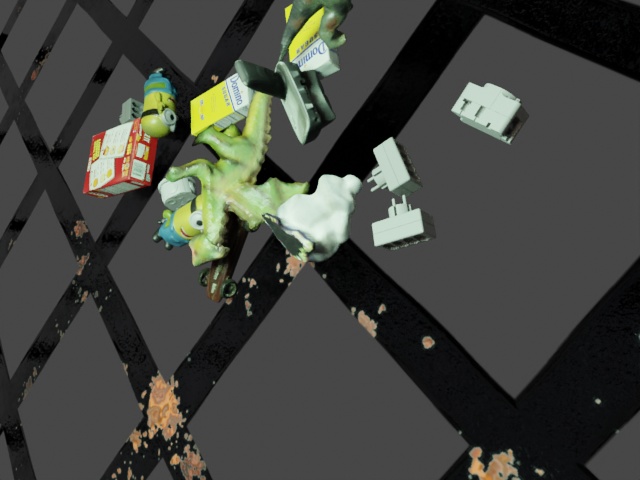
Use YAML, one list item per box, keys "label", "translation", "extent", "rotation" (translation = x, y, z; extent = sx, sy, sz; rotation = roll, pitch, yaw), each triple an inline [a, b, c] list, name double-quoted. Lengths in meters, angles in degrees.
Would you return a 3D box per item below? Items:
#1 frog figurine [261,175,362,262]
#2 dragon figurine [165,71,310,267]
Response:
- label: "frog figurine"
  translation: [0.003, -0.044, 0.876]
  extent: [0.161, 0.120, 0.138]
  rotation: [-42, 37, -23]
- label: "dragon figurine"
  translation: [-0.126, -0.128, 0.982]
  extent: [0.244, 0.121, 0.413]
  rotation: [38, 82, 13]
